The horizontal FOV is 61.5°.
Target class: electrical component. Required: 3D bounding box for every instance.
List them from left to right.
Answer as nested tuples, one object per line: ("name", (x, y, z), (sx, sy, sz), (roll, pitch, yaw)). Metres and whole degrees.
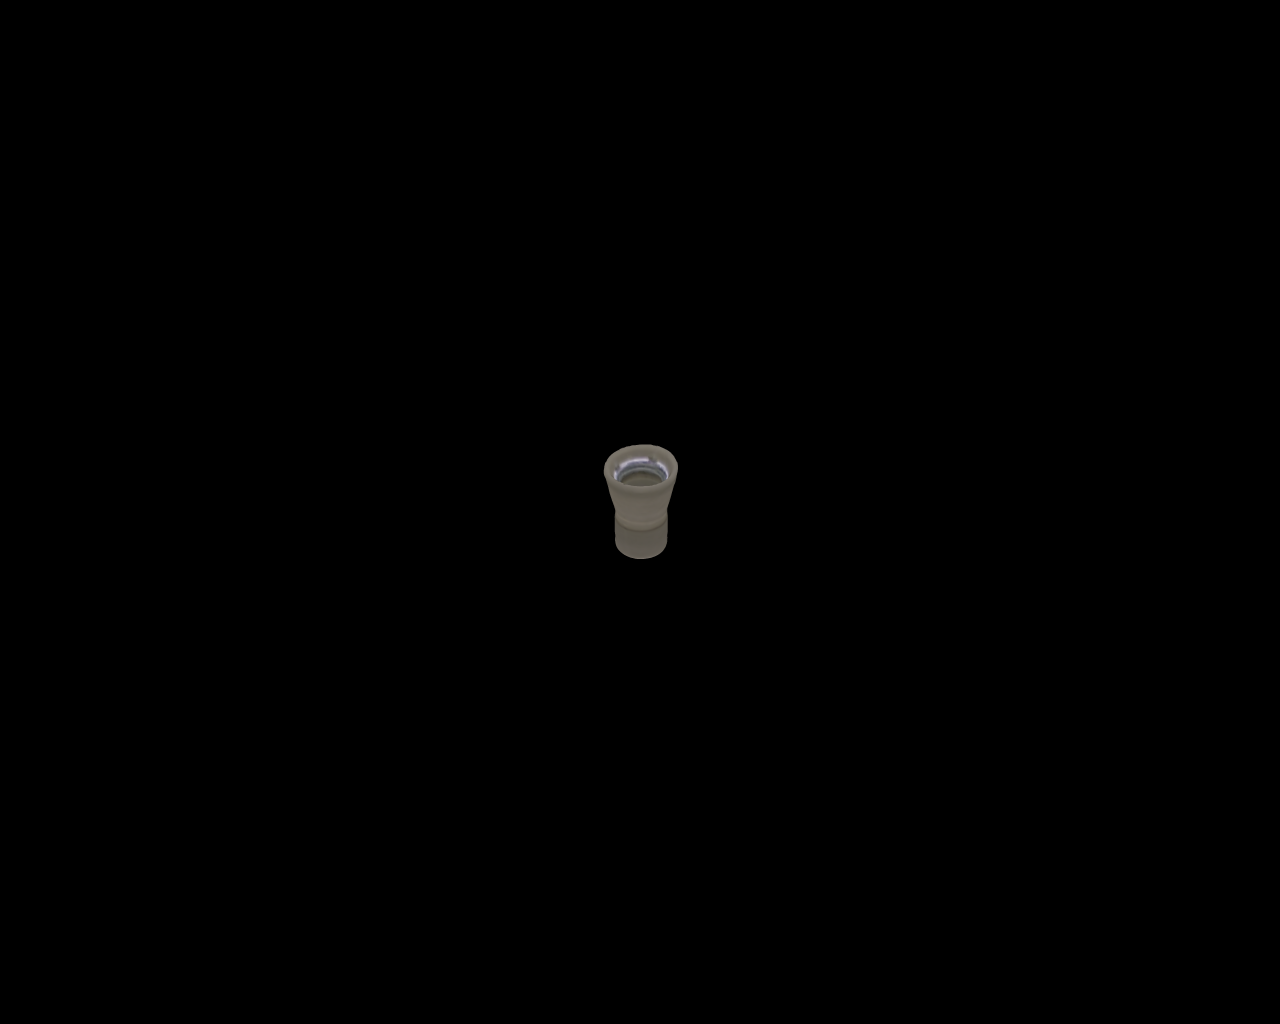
("electrical component", (0.001, -0.003, 0.650), (0.044, 0.065, 0.044), (0, 39, 0))
